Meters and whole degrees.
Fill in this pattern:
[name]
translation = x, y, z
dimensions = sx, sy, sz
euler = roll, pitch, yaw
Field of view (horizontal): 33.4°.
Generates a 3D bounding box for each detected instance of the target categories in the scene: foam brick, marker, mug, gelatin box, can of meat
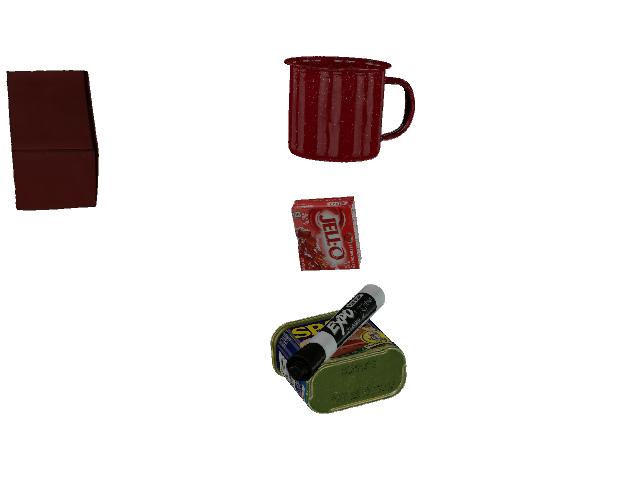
[foam brick]
translation = -0.171, -0.064, 0.678
dimensions = 0.051, 0.078, 0.053
euler = -4, -42, -16
[marker]
translation = 0.011, 0.060, 0.703
dimensions = 0.020, 0.020, 0.120
euler = 0, 21, 28
[mug]
translation = 0.025, -0.115, 0.932
dimensions = 0.117, 0.081, 0.093
euler = -1, 16, -12
[gelatin box]
translation = 0.008, -0.008, 1.287
dimensions = 0.073, 0.089, 0.030
euler = -2, 29, 11
[can of meat]
translation = 0.017, 0.109, 0.971
dimensions = 0.102, 0.057, 0.084
euler = -12, 25, -20
